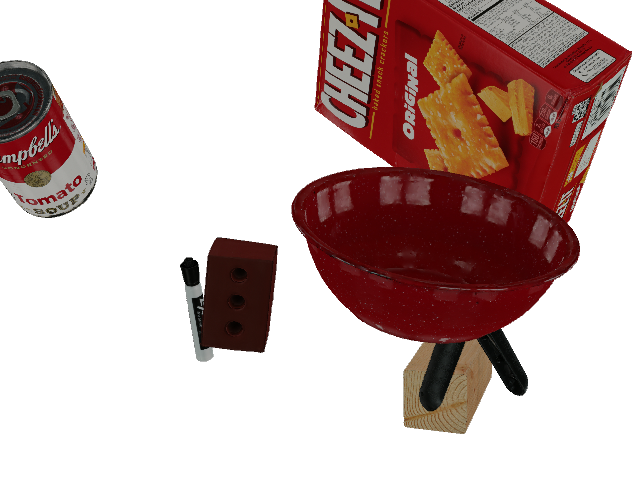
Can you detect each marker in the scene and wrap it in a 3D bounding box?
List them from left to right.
[{"bbox_3d":[-0.130,0.072,1.121,0.020,0.121,0.020,-5,28,2],"label":"marker"}]

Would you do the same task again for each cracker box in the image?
[{"bbox_3d":[0.094,-0.109,0.758,0.214,0.164,0.072,38,57,24],"label":"cracker box"}]

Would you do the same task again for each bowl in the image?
[{"bbox_3d":[0.061,0.012,0.607,0.162,0.055,0.162,6,24,-3],"label":"bowl"}]

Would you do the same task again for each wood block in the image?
[{"bbox_3d":[0.190,0.196,1.563,0.091,0.090,0.205,4,16,18],"label":"wood block"}]

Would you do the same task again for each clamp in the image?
[{"bbox_3d":[0.128,0.073,0.971,0.120,0.171,0.039,-14,2,-38],"label":"clamp"}]

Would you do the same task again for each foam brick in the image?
[{"bbox_3d":[-0.064,0.043,0.855,0.053,0.078,0.051,6,14,1],"label":"foam brick"}]

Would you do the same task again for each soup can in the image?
[{"bbox_3d":[-0.206,-0.069,0.758,0.068,0.068,0.102,0,-30,9],"label":"soup can"}]
